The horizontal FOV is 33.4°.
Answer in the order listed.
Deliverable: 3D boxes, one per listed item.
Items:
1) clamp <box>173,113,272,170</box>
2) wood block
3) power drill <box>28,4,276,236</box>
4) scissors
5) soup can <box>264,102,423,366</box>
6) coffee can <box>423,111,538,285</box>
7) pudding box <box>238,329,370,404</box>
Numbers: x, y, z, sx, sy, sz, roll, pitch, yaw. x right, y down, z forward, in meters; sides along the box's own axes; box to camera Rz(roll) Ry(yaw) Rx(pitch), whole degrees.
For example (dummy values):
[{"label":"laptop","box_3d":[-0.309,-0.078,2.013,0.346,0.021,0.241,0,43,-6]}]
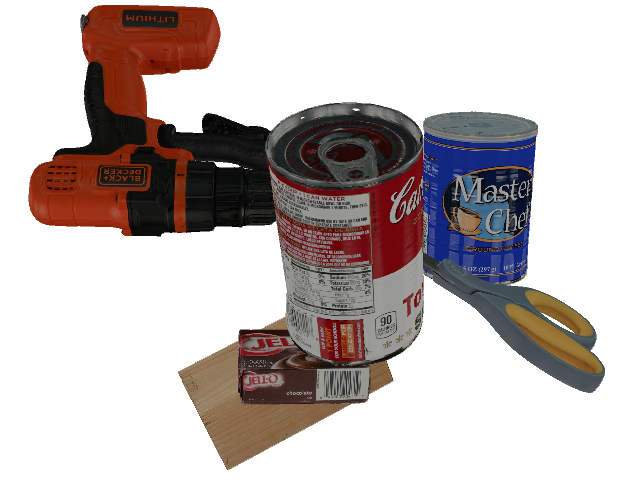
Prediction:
[{"label":"clamp","box_3d":[-0.072,-0.085,0.985,0.172,0.039,0.120,13,27,29]},{"label":"wood block","box_3d":[-0.038,0.150,1.170,0.206,0.091,0.090,-26,30,-10]},{"label":"power drill","box_3d":[-0.113,-0.089,0.788,0.184,0.187,0.057,2,-34,-5]},{"label":"scissors","box_3d":[0.095,0.023,0.668,0.202,0.016,0.096,38,25,20]},{"label":"soup can","box_3d":[0.013,-0.002,0.484,0.068,0.102,0.068,-3,35,2]},{"label":"coffee can","box_3d":[0.143,-0.040,0.981,0.103,0.140,0.103,0,18,0]},{"label":"pudding box","box_3d":[-0.017,0.110,0.945,0.113,0.039,0.090,2,18,-6]}]
